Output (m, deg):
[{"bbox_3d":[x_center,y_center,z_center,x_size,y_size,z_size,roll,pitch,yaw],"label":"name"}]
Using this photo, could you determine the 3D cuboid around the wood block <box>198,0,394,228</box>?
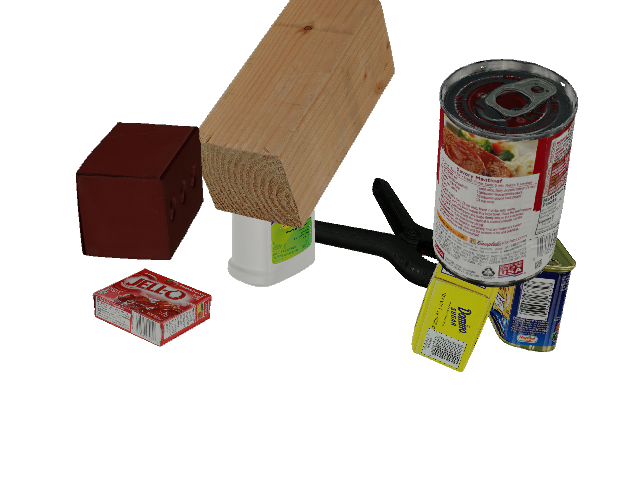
[{"bbox_3d":[-0.019,-0.121,0.950,0.091,0.206,0.090,13,-36,25],"label":"wood block"}]

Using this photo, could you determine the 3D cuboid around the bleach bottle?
[{"bbox_3d":[-0.053,-0.083,1.136,0.068,0.251,0.102,20,32,37],"label":"bleach bottle"}]

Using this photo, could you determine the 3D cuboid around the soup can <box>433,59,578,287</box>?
[{"bbox_3d":[0.094,-0.034,0.559,0.068,0.102,0.068,-1,42,1],"label":"soup can"}]

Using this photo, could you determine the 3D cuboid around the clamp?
[{"bbox_3d":[0.094,0.007,1.258,0.210,0.036,0.164,37,42,26],"label":"clamp"}]

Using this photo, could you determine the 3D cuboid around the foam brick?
[{"bbox_3d":[-0.103,-0.030,0.618,0.051,0.053,0.078,5,30,8],"label":"foam brick"}]

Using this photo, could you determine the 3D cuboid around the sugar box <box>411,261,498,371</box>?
[{"bbox_3d":[0.118,-0.003,0.766,0.048,0.176,0.093,23,-37,10],"label":"sugar box"}]

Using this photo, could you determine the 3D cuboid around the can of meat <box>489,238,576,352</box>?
[{"bbox_3d":[0.190,0.044,0.977,0.057,0.084,0.102,6,18,-4],"label":"can of meat"}]

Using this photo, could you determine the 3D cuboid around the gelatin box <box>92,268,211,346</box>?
[{"bbox_3d":[-0.162,0.062,1.027,0.089,0.030,0.073,20,29,29],"label":"gelatin box"}]
